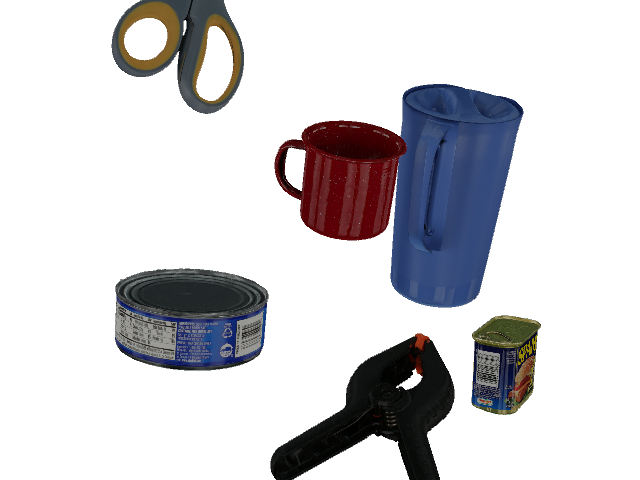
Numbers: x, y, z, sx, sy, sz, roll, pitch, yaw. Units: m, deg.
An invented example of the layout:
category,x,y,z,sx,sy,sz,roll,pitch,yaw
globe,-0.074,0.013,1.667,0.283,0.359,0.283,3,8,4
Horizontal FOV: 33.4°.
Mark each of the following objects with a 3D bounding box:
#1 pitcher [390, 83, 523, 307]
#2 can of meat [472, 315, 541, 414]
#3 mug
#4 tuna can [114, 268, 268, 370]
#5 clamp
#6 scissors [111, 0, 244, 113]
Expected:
category,x,y,z,sx,sy,sz,roll,pitch,yaw
pitcher,0.142,-0.046,1.216,0.149,0.243,0.145,-4,27,-20
can of meat,0.207,0.139,1.196,0.058,0.084,0.101,8,14,27
mug,0.014,-0.055,0.954,0.117,0.081,0.093,13,28,12
tuna can,-0.073,0.044,0.603,0.086,0.034,0.086,5,14,-1
clamp,0.056,0.128,0.758,0.120,0.039,0.171,18,41,26
scissors,-0.091,-0.180,0.721,0.096,0.202,0.016,4,-20,-19
